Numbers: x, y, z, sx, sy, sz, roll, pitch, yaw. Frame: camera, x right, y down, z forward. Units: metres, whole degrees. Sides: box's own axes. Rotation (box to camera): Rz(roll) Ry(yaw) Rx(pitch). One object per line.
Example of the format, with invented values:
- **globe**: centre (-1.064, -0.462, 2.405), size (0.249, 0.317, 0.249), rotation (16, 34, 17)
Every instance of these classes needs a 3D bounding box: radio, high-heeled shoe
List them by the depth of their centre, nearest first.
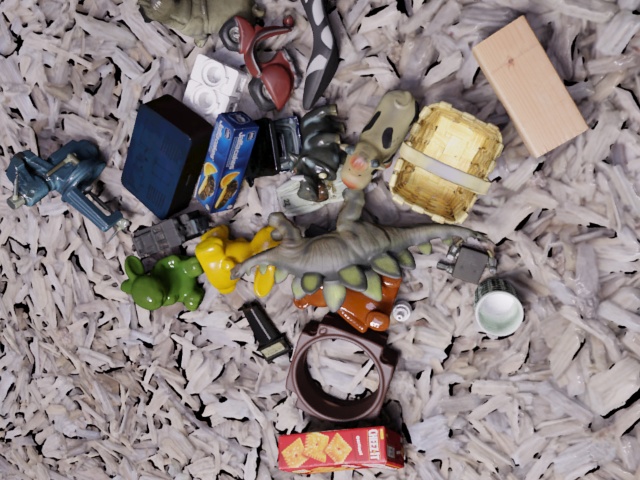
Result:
- **high-heeled shoe**: centre (-0.027, -0.373, 0.970), size (0.145, 0.086, 0.248), rotation (26, 100, 9)
- **radio**: centre (-0.304, -0.160, 1.053), size (0.131, 0.073, 0.229), rotation (39, 130, 7)

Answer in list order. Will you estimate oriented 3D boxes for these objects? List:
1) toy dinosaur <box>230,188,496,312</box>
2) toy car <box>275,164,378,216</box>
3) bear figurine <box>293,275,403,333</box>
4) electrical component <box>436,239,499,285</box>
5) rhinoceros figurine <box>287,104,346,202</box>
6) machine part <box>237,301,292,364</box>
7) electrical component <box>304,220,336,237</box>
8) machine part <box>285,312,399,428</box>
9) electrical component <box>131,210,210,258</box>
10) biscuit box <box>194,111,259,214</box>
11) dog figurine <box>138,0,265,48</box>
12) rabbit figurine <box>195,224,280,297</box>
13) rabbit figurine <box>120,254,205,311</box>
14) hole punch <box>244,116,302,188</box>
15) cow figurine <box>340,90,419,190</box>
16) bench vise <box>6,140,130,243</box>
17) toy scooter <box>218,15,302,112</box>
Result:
- **toy dinosaur**: centre (0.060, 0.016, 0.962), size (0.472, 0.105, 0.198), rotation (-16, 63, 6)
- **toy car**: centre (0.013, -0.102, 1.027), size (0.202, 0.056, 0.073), rotation (-17, 96, 18)
- **bear figurine**: centre (0.047, 0.098, 1.027), size (0.196, 0.132, 0.120), rotation (20, 76, 7)
- **electrical component**: centre (0.275, 0.041, 0.991), size (0.102, 0.045, 0.078), rotation (25, 105, 9)
- **rhinoceros figurine**: centre (-0.006, -0.159, 0.966), size (0.112, 0.073, 0.190), rotation (-5, 61, 15)
- **machine part**: centre (-0.121, 0.191, 1.135), size (0.084, 0.039, 0.139), rotation (-33, 93, 27)
- **electrical component**: centre (-0.002, -0.003, 1.061), size (0.063, 0.021, 0.094), rotation (28, 86, 19)
- **machine part**: centre (0.042, 0.263, 1.079), size (0.202, 0.087, 0.200), rotation (19, 105, 9)
- **electrical component**: centre (-0.298, -0.016, 1.099), size (0.134, 0.115, 0.058), rotation (-17, 98, 19)
- **biscuit box**: centre (-0.180, -0.146, 1.028), size (0.059, 0.063, 0.202), rotation (46, 131, 27)
- **dog figurine**: centre (-0.207, -0.413, 0.953), size (0.172, 0.190, 0.121), rotation (-13, 98, 16)
- **rabbit figurine**: centre (-0.142, 0.035, 1.072), size (0.173, 0.122, 0.162), rotation (-24, 98, 0)
- **rabbit figurine**: centre (-0.329, 0.083, 1.098), size (0.159, 0.170, 0.121), rotation (19, 105, 10)
- **hole punch**: centre (-0.094, -0.179, 1.035), size (0.116, 0.092, 0.142), rotation (2, 107, 44)
- **cow figurine**: centre (0.102, -0.171, 0.926), size (0.085, 0.127, 0.195), rotation (33, 87, 11)
- **bench vise**: centre (-0.503, -0.097, 1.102), size (0.240, 0.224, 0.129), rotation (44, 125, -11)
- **toy scooter**: centre (-0.089, -0.337, 0.991), size (0.135, 0.075, 0.183), rotation (-33, 113, -10)
